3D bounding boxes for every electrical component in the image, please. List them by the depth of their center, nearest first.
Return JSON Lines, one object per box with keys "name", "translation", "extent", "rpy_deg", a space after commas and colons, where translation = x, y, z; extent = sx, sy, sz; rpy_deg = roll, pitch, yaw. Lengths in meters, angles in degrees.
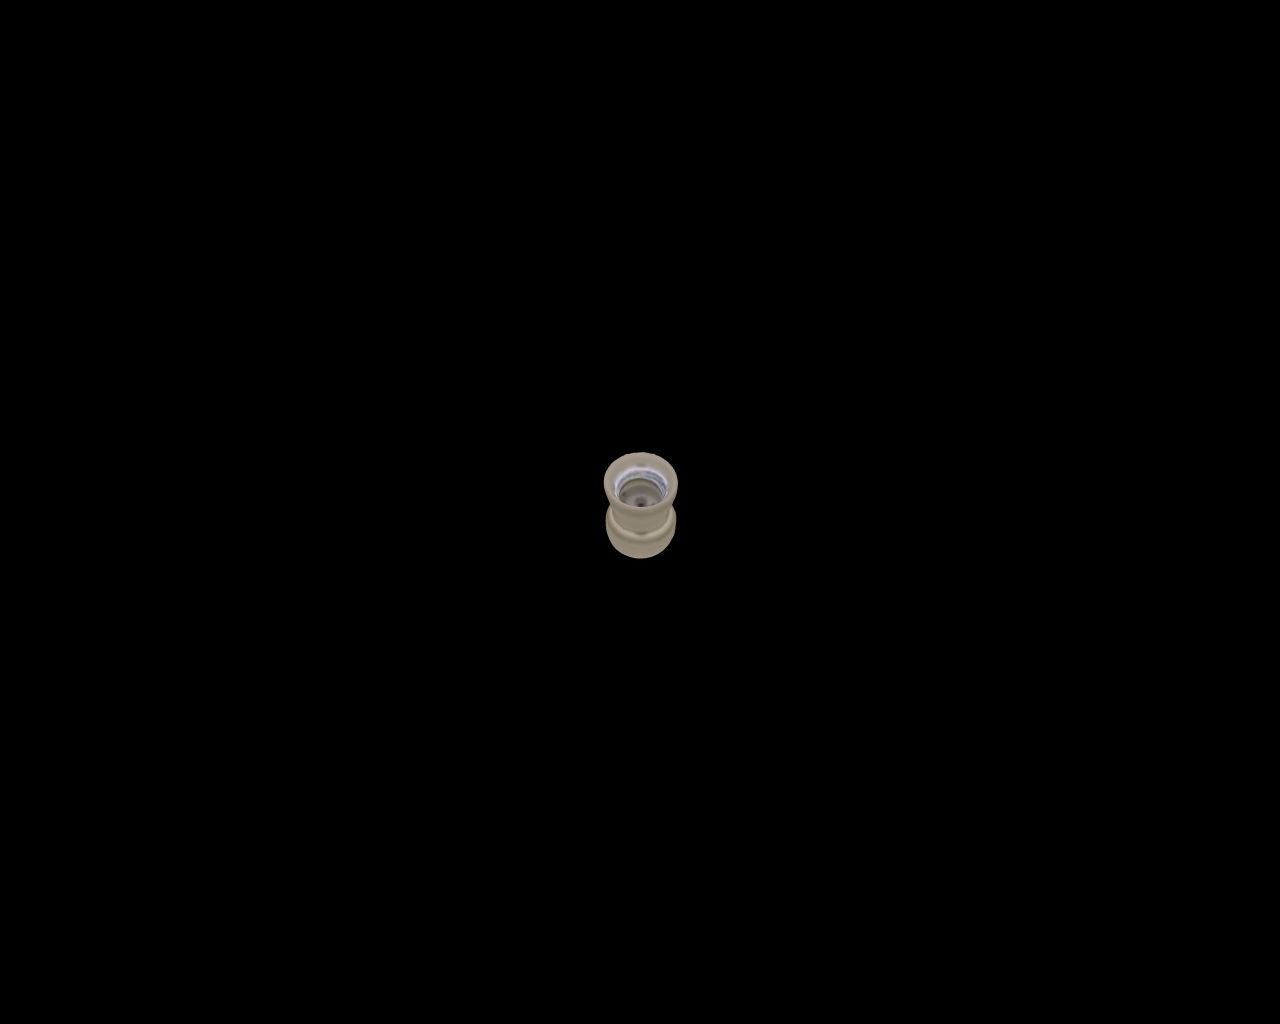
{"name": "electrical component", "translation": [0.001, -0.003, 0.650], "extent": [0.045, 0.045, 0.055], "rpy_deg": [0, -37, 0]}
